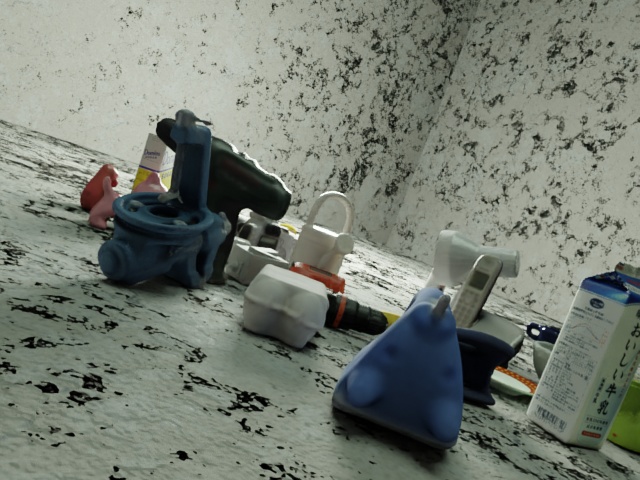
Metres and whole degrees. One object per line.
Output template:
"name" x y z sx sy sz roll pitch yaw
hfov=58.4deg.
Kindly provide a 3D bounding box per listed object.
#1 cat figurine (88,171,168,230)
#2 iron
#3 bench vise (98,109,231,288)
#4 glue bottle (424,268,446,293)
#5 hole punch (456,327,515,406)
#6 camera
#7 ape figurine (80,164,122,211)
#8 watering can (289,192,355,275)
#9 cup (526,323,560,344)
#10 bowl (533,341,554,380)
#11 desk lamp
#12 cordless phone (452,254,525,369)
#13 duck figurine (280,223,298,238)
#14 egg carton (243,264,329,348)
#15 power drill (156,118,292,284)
"cat figurine" -0.312 -0.066 0.972 0.128 0.118 0.067 18 5 -28
"iron" 0.095 0.107 0.590 0.118 0.141 0.258 21 5 5
"bench vise" -0.182 -0.052 0.740 0.121 0.220 0.207 21 5 4
"glue bottle" 0.279 0.094 1.359 0.037 0.173 0.078 23 5 28
"hole punch" 0.183 0.153 0.758 0.109 0.091 0.101 19 5 -14
"camera" -0.133 -0.010 1.212 0.136 0.101 0.144 25 6 42
"ape figurine" -0.406 -0.097 1.078 0.077 0.092 0.076 24 6 39
"watering can" 0.012 0.005 1.094 0.101 0.194 0.172 16 7 -46
"cup" 0.441 0.219 1.103 0.117 0.095 0.092 24 6 39
"bowl" 0.431 0.238 0.965 0.167 0.075 0.167 21 5 -1
"desk lamp" 0.320 0.101 1.210 0.202 0.213 0.118 23 5 27
"cordless phone" 0.303 0.125 1.024 0.094 0.185 0.147 16 7 -46
"duck figurine" -0.092 0.002 1.348 0.104 0.086 0.078 21 5 8
"egg carton" -0.043 0.082 0.730 0.107 0.069 0.150 20 5 -3
"power drill" -0.169 -0.051 0.861 0.229 0.208 0.075 21 5 1
